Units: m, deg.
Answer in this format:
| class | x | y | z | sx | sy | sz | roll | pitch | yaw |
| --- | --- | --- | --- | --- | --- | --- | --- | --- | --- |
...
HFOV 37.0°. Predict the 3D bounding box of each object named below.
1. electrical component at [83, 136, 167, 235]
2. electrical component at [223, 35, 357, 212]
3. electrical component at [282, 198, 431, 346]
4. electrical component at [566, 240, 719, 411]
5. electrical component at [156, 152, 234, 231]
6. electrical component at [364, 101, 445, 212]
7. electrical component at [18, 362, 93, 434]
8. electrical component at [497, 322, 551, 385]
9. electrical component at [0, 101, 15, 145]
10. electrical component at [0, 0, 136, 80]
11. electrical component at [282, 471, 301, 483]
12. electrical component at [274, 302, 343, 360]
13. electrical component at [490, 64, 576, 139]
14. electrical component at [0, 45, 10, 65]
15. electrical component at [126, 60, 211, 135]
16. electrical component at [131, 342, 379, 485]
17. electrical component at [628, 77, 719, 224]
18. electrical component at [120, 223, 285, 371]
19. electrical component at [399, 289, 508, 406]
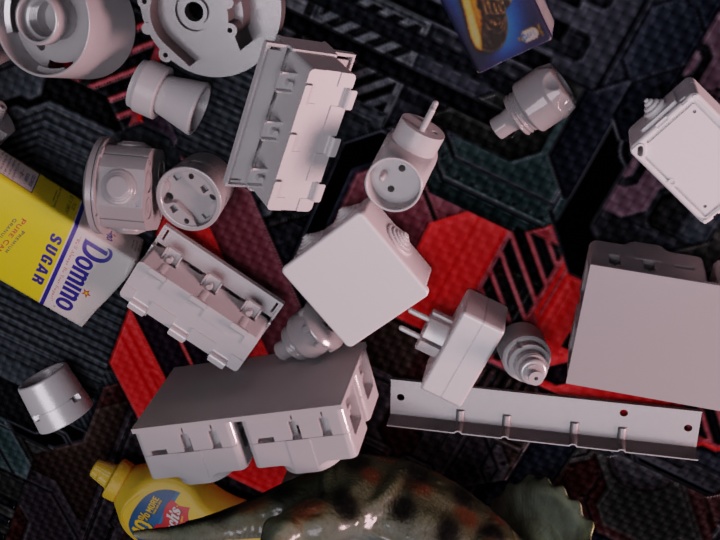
| class | x | y | z | sx | sy | sz | roll | pitch | yaw |
| --- | --- | --- | --- | --- | --- | --- | --- | --- | --- |
| electrical component | -0.192 | -0.068 | 0.881 | 0.051 | 0.080 | 0.080 | 5 | 115 | 4 |
| electrical component | -0.050 | -0.110 | 0.832 | 0.079 | 0.063 | 0.121 | 1 | 123 | -34 |
| electrical component | 0.000 | 0.000 | 0.887 | 0.100 | 0.048 | 0.099 | -35 | 103 | 24 |
| electrical component | 0.265 | 0.046 | 0.845 | 0.186 | 0.060 | 0.105 | 10 | 116 | 8 |
| electrical component | -0.134 | -0.066 | 0.886 | 0.055 | 0.047 | 0.055 | 5 | 115 | 10 |
| electrical component | 0.039 | -0.092 | 0.820 | 0.043 | 0.077 | 0.079 | 27 | 117 | -2 |
| electrical component | -0.285 | 0.118 | 1.001 | 0.055 | 0.055 | 0.047 | -21 | 105 | 20 |
| electrical component | 0.136 | 0.072 | 0.879 | 0.040 | 0.078 | 0.040 | -1 | 109 | -2 |
| electrical component | -0.326 | -0.115 | 0.907 | 0.081 | 0.043 | 0.043 | -36 | 103 | 24 |
| electrical component | -0.236 | -0.198 | 0.851 | 0.099 | 0.064 | 0.099 | 6 | 106 | 20 |
| electrical component | -0.021 | 0.186 | 0.979 | 0.066 | 0.047 | 0.077 | 43 | 116 | -9 |
| electrical component | -0.047 | 0.057 | 0.927 | 0.062 | 0.048 | 0.048 | -33 | 104 | 31 |
| electrical component | 0.127 | -0.122 | 0.807 | 0.062 | 0.043 | 0.043 | -33 | 104 | 24 |
| electrical component | -0.338 | -0.187 | 0.869 | 0.050 | 0.055 | 0.089 | -39 | 102 | 25 |
| electrical component | -0.153 | -0.138 | 0.858 | 0.055 | 0.045 | 0.045 | 23 | 117 | 1 |
| electrical component | -0.086 | 0.125 | 0.932 | 0.186 | 0.105 | 0.060 | -9 | 112 | 16 |
| electrical component | 0.241 | -0.094 | 0.785 | 0.096 | 0.061 | 0.062 | 42 | 116 | -8 |
| electrical component | -0.138 | 0.028 | 0.922 | 0.121 | 0.063 | 0.078 | 34 | 117 | -5 |
| electrical component | 0.070 | 0.057 | 0.899 | 0.076 | 0.047 | 0.083 | 26 | 117 | -1 |
